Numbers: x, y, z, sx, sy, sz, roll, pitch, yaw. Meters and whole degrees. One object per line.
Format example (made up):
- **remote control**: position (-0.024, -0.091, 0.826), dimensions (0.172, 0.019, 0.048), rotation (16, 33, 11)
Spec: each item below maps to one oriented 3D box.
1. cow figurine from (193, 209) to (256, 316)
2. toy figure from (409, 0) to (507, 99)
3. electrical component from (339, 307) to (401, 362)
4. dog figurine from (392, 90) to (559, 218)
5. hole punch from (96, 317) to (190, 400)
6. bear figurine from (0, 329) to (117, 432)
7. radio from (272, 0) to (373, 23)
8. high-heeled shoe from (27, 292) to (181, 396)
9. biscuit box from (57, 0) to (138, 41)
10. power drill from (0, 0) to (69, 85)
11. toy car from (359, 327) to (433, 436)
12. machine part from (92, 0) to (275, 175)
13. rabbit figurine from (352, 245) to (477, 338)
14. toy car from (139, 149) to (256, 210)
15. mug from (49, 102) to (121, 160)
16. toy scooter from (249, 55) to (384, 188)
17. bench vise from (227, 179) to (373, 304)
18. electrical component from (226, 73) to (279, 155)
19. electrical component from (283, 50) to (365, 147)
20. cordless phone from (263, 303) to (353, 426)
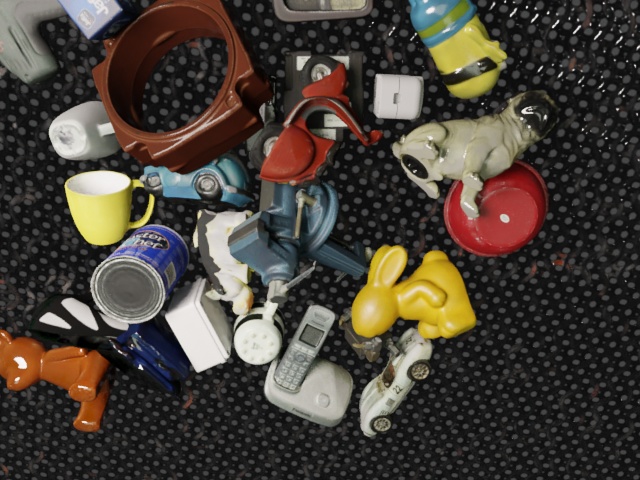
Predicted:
- **cow figurine**: position (-0.148, 0.036, 0.830), dimensions (0.098, 0.068, 0.167), rotation (2, 103, 6)
- **toy figure**: position (0.177, -0.273, 0.718), dimensions (0.089, 0.082, 0.180), rotation (-33, 114, 31)
- **electrical component**: position (0.074, 0.150, 0.858), dimensions (0.078, 0.102, 0.045), rotation (-13, 126, -17)
- **dog figurine**: position (0.221, -0.152, 0.766), dimensions (0.172, 0.121, 0.190), rotation (37, 75, 14)
- **hole punch**: position (-0.251, 0.163, 0.799), dimensions (0.142, 0.116, 0.092), rotation (52, 59, -23)
- **bear figurine**: position (-0.440, 0.219, 0.870), dimensions (0.196, 0.132, 0.120), rotation (9, 124, -9)
- **radio**: position (-0.007, -0.396, 0.679), dimensions (0.131, 0.073, 0.229), rotation (-6, 108, 2)
- **high-heeled shoe**: position (-0.328, 0.179, 0.840), dimensions (0.086, 0.145, 0.248), rotation (-31, 98, 38)
- **biscuit box**: position (-0.306, -0.337, 0.632), dimensions (0.063, 0.059, 0.202), rotation (-33, 105, 14)
- **power drill**: position (-0.384, -0.340, 0.702), dimensions (0.207, 0.086, 0.231), rotation (-24, 106, 4)
- **toy car**: position (0.122, 0.239, 0.897), dimensions (0.056, 0.073, 0.201), rotation (28, 107, -12)
- **machine part**: position (-0.178, -0.204, 0.695), dimensions (0.201, 0.087, 0.201), rotation (-29, 75, 11)
- **rabbit figurine**: position (0.127, 0.086, 0.809), dimensions (0.173, 0.122, 0.162), rotation (-16, 93, -8)
- **toy car**: position (-0.171, -0.102, 0.777), dimensions (0.162, 0.109, 0.103), rotation (6, 85, 15)
- **mug**: position (-0.317, -0.149, 0.751), dimensions (0.110, 0.107, 0.080), rotation (-6, 110, 5)
- **toy scooter**: position (0.002, -0.137, 0.705), dimensions (0.135, 0.075, 0.184), rotation (34, 96, -4)
- **bench vise**: position (-0.009, 0.003, 0.769), dimensions (0.240, 0.224, 0.129), rotation (27, 129, -36)
- **electrical component**: position (-0.097, -0.179, 0.771), dimensions (0.075, 0.048, 0.119), rotation (6, 107, -1)
- **electrical component**: position (0.005, -0.198, 0.757), dimensions (0.115, 0.058, 0.134), rotation (2, 109, 2)
- **cordless phone**: position (0.002, 0.199, 0.883), dimensions (0.146, 0.089, 0.184), rotation (25, 103, -8)
